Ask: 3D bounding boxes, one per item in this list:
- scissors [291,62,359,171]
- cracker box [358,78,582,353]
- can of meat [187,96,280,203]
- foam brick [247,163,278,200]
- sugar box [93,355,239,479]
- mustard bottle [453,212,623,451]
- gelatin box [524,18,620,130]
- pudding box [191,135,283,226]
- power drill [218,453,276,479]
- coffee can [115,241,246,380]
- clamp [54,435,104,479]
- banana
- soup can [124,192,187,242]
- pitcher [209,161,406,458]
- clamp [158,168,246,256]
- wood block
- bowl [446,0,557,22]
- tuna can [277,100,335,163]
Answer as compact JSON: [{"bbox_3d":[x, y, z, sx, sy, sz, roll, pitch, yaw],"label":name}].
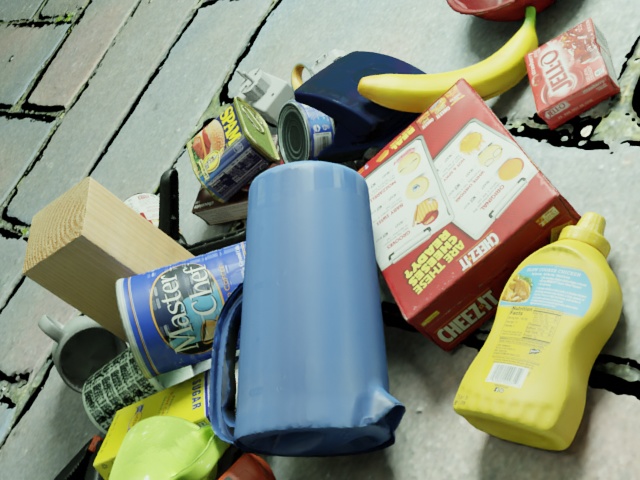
[{"bbox_3d":[-0.004,-0.119,1.226,0.096,0.016,0.202,-55,43,42],"label":"scissors"},{"bbox_3d":[0.122,-0.027,0.961,0.164,0.072,0.214,-42,37,13],"label":"cracker box"},{"bbox_3d":[-0.102,-0.103,1.223,0.084,0.057,0.102,-40,37,15],"label":"can of meat"},{"bbox_3d":[-0.031,-0.044,1.162,0.078,0.051,0.053,19,73,54],"label":"foam brick"},{"bbox_3d":[-0.129,0.174,1.036,0.176,0.048,0.093,-29,21,18],"label":"sugar box"},{"bbox_3d":[0.180,0.062,0.825,0.096,0.058,0.191,5,62,49],"label":"mustard bottle"},{"bbox_3d":[0.233,-0.155,0.992,0.073,0.030,0.089,-29,40,28],"label":"gelatin box"},{"bbox_3d":[-0.091,-0.069,1.262,0.114,0.039,0.090,-13,49,40],"label":"pudding box"},{"bbox_3d":[-0.024,0.247,0.863,0.184,0.057,0.188,-44,34,-14],"label":"power drill"},{"bbox_3d":[-0.117,0.067,1.049,0.140,0.103,0.103,-17,39,-2],"label":"coffee can"},{"bbox_3d":[-0.282,0.307,1.127,0.165,0.036,0.210,-8,50,43],"label":"clamp"},{"bbox_3d":[0.137,-0.161,1.046,0.197,0.037,0.070,-24,68,-8],"label":"banana"},{"bbox_3d":[-0.208,-0.008,1.310,0.068,0.068,0.102,-46,35,6],"label":"soup can"},{"bbox_3d":[-0.016,0.063,0.918,0.145,0.149,0.243,114,157,-66],"label":"pitcher"},{"bbox_3d":[-0.171,0.002,1.224,0.172,0.120,0.039,-42,-5,27],"label":"clamp"},{"bbox_3d":[-0.204,0.038,1.142,0.091,0.205,0.090,-31,39,24],"label":"wood block"},{"bbox_3d":[0.211,-0.281,1.110,0.162,0.055,0.162,-29,40,27],"label":"bowl"},{"bbox_3d":[-0.016,-0.114,1.182,0.086,0.033,0.086,32,127,58],"label":"tuna can"}]
